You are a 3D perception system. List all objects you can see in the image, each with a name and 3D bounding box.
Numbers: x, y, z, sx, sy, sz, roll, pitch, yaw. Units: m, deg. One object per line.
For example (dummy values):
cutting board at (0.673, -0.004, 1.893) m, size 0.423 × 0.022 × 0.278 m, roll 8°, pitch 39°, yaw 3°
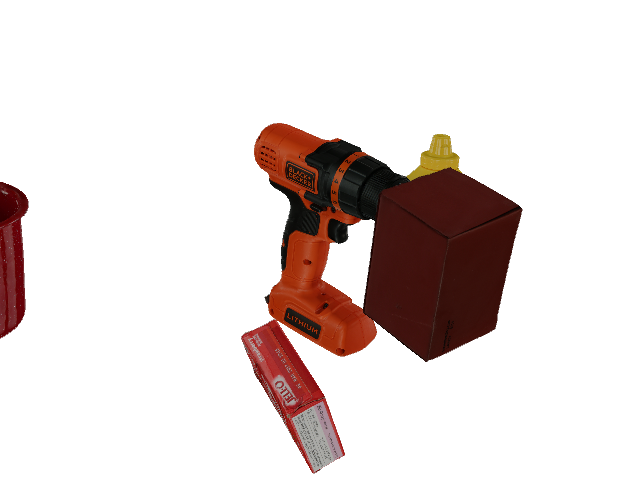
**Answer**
mug at (-0.237, 0.018, 0.660) m, size 0.117 × 0.081 × 0.093 m, roll -17°, pitch 32°, yaw -37°
foam brick at (0.060, 0.011, 0.541) m, size 0.052 × 0.078 × 0.051 m, roll -20°, pitch 42°, yaw -34°
gelatin box at (-0.018, 0.107, 0.727) m, size 0.030 × 0.073 × 0.089 m, roll -29°, pitch -37°, yaw -8°
power drill at (0.017, 0.005, 0.929) m, size 0.185 × 0.188 × 0.057 m, roll 29°, pitch 38°, yaw 36°
mustard bottle at (0.124, -0.020, 1.157) m, size 0.096 × 0.192 × 0.058 m, roll -4°, pitch 20°, yaw -20°
